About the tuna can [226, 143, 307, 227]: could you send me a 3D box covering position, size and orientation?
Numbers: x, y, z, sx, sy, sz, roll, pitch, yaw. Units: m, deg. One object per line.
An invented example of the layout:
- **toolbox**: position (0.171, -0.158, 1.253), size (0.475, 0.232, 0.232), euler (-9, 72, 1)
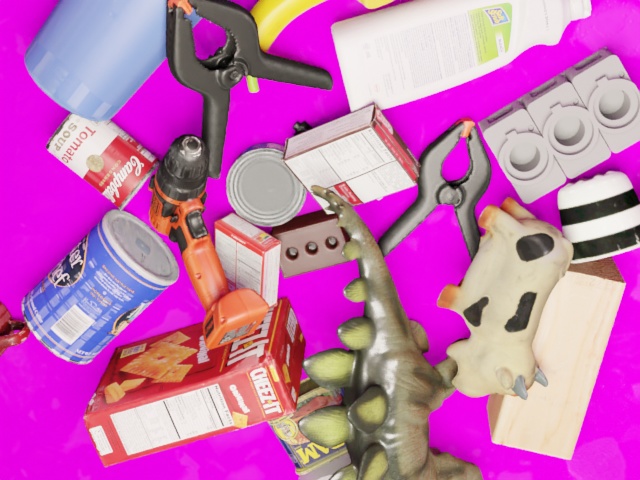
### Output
- **tuna can**: position (-0.055, -0.060, 1.134), size (0.086, 0.033, 0.086), euler (1, 108, 3)

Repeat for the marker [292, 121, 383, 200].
- **marker**: position (0.021, -0.085, 1.128), size (0.121, 0.020, 0.020), euler (37, 107, -8)

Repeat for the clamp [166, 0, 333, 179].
- **clamp**: position (-0.095, -0.158, 1.036), size (0.164, 0.036, 0.209), euler (-44, 138, 3)

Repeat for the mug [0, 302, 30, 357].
- **mug**: position (-0.379, 0.107, 1.186), size (0.117, 0.081, 0.093), euler (-9, 108, 7)

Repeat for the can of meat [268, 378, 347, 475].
- **can of meat**: position (-0.003, 0.203, 1.207), size (0.102, 0.057, 0.084), euler (-28, 101, 11)

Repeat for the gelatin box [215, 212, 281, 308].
- **gelatin box**: position (-0.078, 0.025, 1.136), size (0.073, 0.030, 0.089), euler (31, 135, 31)

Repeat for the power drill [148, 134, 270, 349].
- **power drill**: position (-0.113, 0.004, 1.063), size (0.057, 0.185, 0.188), euler (-19, 75, -20)

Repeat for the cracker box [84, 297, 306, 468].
- **cracker box**: position (-0.130, 0.146, 1.139), size (0.214, 0.164, 0.072), euler (-18, 108, 10)

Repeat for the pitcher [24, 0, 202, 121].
- **pitcher**: position (-0.187, -0.243, 1.038), size (0.243, 0.149, 0.144), euler (-47, 139, 19)

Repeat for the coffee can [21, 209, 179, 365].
- **coffee can**: position (-0.236, 0.051, 1.147), size (0.140, 0.102, 0.102), euler (-43, 101, 15)

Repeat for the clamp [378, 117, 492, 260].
- **clamp**: position (0.124, -0.045, 1.124), size (0.120, 0.039, 0.171), euler (2, 103, -8)

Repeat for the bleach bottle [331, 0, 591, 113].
- **bleach bottle**: position (0.143, -0.198, 1.060), size (0.251, 0.068, 0.102), euler (-14, 120, 4)

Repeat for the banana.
- **banana**: position (-0.016, -0.235, 1.075), size (0.198, 0.037, 0.069), euler (-37, 120, 15)

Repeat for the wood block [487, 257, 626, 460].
- **wood block**: position (0.248, 0.116, 1.143), size (0.090, 0.090, 0.206), euler (12, 109, 1)

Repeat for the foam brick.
- **foam brick**: position (-0.008, 0.001, 1.142), size (0.078, 0.051, 0.053), euler (-16, 107, 9)

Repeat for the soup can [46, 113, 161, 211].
- **soup can**: position (-0.227, -0.089, 1.118), size (0.102, 0.068, 0.068), euler (40, 106, -8)

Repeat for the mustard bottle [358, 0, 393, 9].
- **mustard bottle**: position (0.113, -0.299, 1.016), size (0.191, 0.058, 0.096), euler (-24, 122, -7)

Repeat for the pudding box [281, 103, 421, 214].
- **pudding box**: position (0.032, -0.080, 1.081), size (0.114, 0.039, 0.090), euler (-20, 128, 29)
